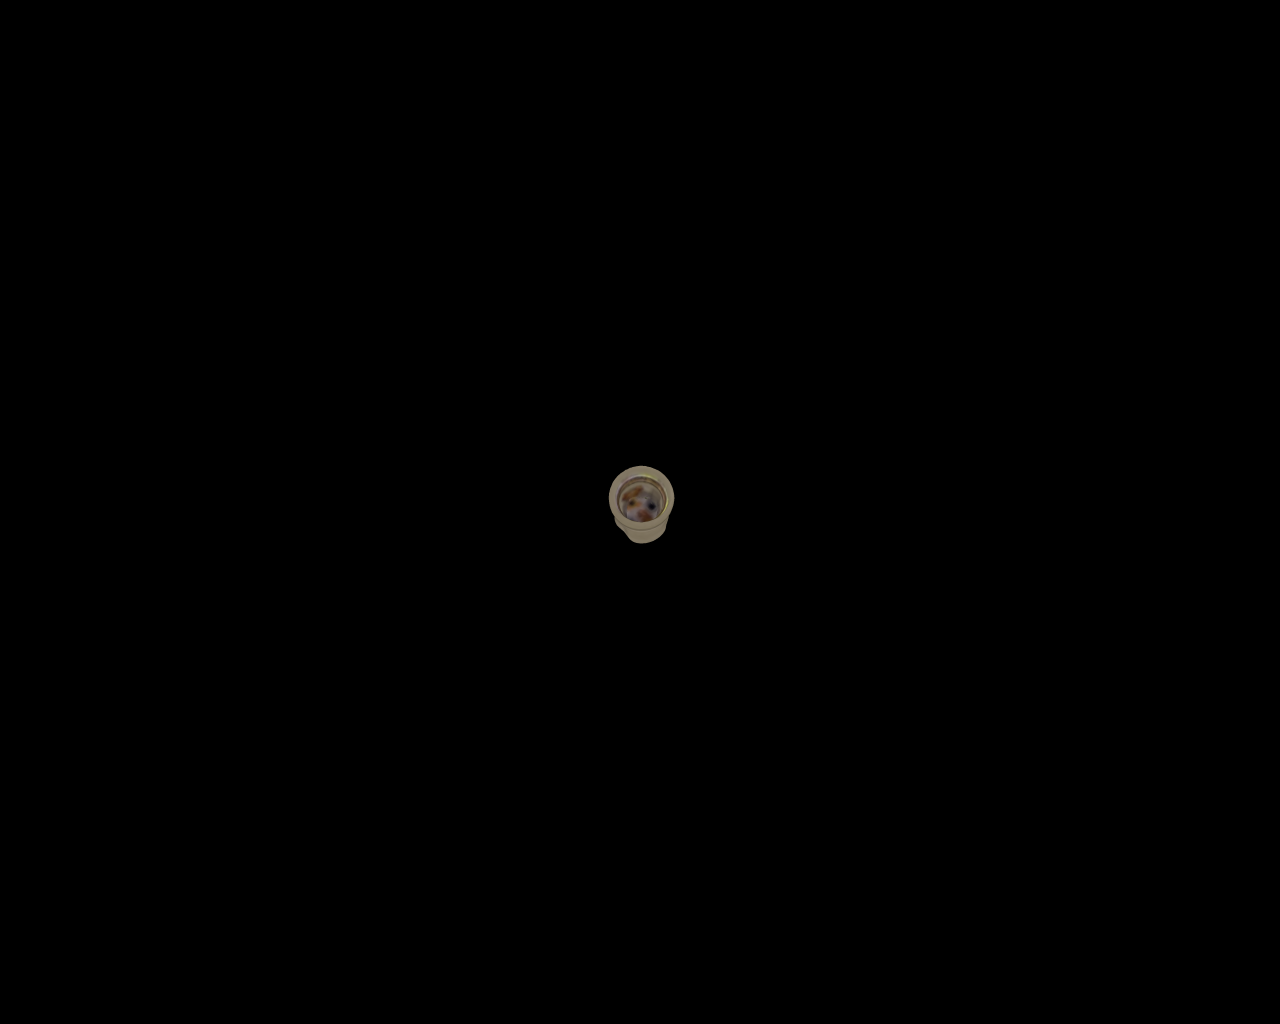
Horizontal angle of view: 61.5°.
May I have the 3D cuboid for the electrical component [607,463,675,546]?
[{"bbox_3d":[0.001,-0.003,0.650,0.040,0.040,0.046,0,-21,0],"label":"electrical component"}]
